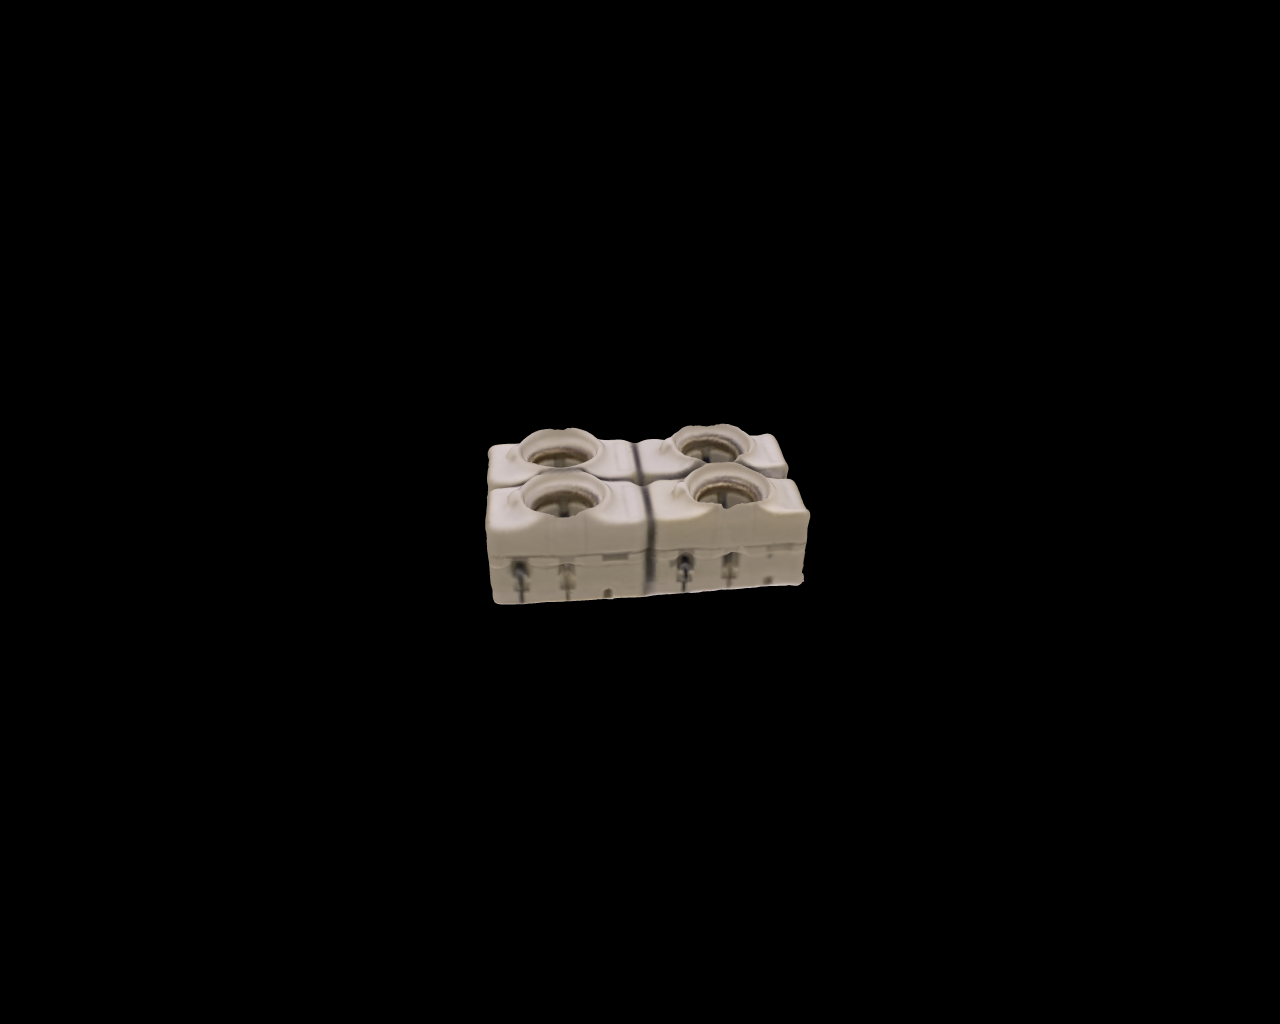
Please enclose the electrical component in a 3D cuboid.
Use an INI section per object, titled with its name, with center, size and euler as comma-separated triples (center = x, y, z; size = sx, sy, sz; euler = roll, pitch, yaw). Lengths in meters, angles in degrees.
[electrical component]
center = 0.001, -0.003, 0.650
size = 0.186, 0.060, 0.105
euler = -3, 32, -5
